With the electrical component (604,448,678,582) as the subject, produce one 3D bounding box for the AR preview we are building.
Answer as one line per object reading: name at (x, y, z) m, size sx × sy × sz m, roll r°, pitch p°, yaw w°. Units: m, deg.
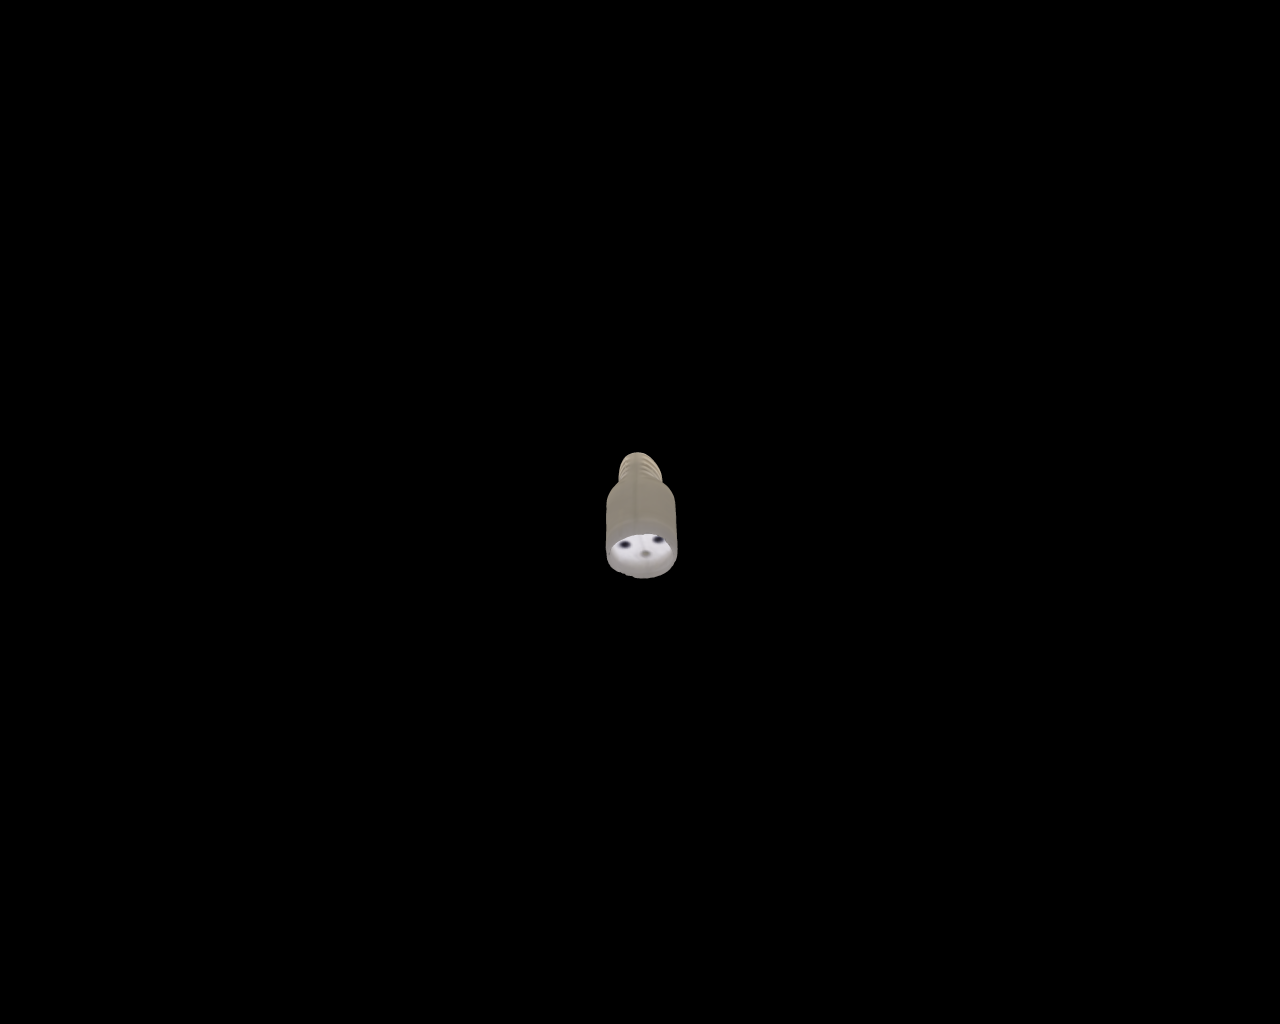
electrical component at (0.001, -0.003, 0.650) m, size 0.043 × 0.081 × 0.043 m, roll 0°, pitch -43°, yaw 0°
